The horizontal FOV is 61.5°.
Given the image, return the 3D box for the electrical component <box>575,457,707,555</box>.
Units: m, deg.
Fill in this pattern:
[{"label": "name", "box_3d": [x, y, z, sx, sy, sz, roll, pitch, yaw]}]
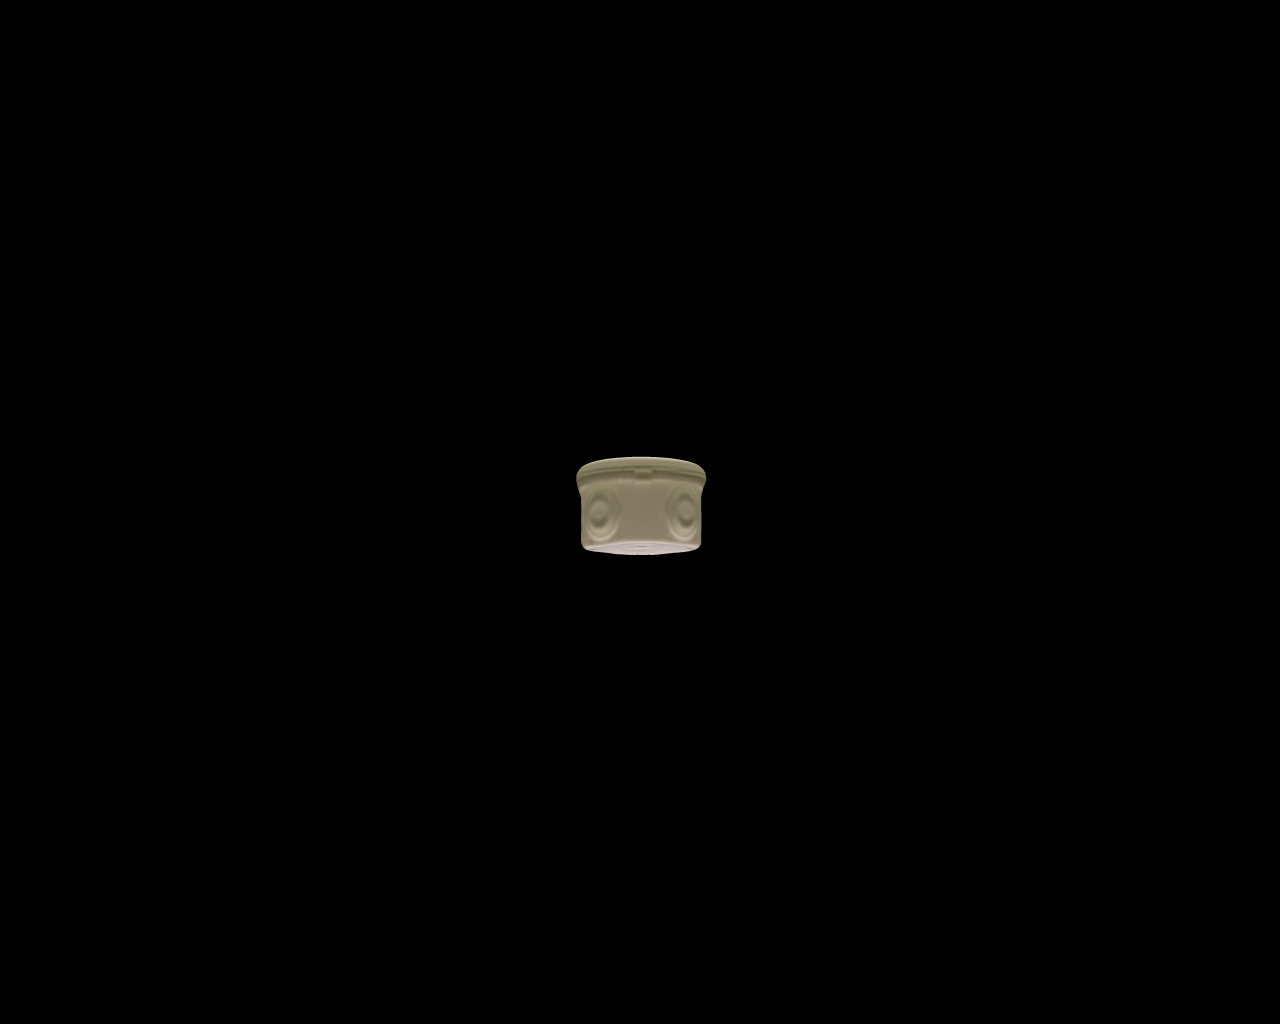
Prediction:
[{"label": "electrical component", "box_3d": [0.001, -0.003, 0.650, 0.080, 0.051, 0.080, 0, -8, 0]}]
